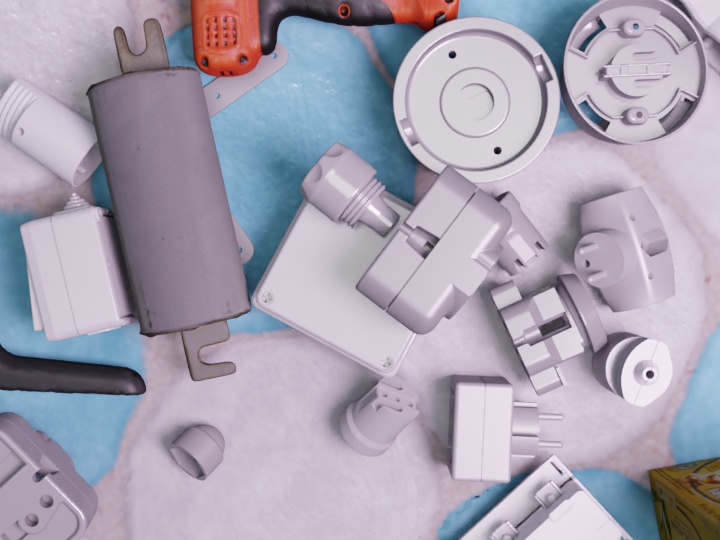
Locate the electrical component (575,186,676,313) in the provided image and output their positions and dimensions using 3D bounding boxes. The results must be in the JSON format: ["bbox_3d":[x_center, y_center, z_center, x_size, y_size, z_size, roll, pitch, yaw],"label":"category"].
[{"bbox_3d":[0.169,-0.010,0.715,0.043,0.079,0.077,-18,89,44],"label":"electrical component"}]

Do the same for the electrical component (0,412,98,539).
[{"bbox_3d":[-0.221,0.143,0.707,0.054,0.059,0.095,-43,96,0],"label":"electrical component"}]

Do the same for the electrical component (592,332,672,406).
[{"bbox_3d":[0.182,0.065,0.710,0.043,0.081,0.043,0,90,2],"label":"electrical component"}]

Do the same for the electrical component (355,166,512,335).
[{"bbox_3d":[0.049,-0.009,0.669,0.059,0.054,0.095,37,91,2],"label":"electrical component"}]

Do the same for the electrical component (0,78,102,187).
[{"bbox_3d":[-0.218,-0.098,0.742,0.081,0.043,0.043,35,91,2],"label":"electrical component"}]

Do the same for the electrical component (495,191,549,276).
[{"bbox_3d":[0.101,-0.024,0.734,0.040,0.040,0.046,-41,95,2],"label":"electrical component"}]

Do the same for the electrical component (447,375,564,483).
[{"bbox_3d":[0.100,0.108,0.730,0.077,0.047,0.065,2,91,1],"label":"electrical component"}]

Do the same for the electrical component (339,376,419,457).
[{"bbox_3d":[0.014,0.098,0.727,0.040,0.040,0.046,42,128,1],"label":"electrical component"}]

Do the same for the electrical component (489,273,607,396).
[{"bbox_3d":[0.129,0.037,0.723,0.057,0.058,0.078,-25,86,4],"label":"electrical component"}]

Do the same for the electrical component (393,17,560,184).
[{"bbox_3d":[0.076,-0.110,0.723,0.108,0.060,0.108,0,90,2],"label":"electrical component"}]

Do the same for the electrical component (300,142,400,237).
[{"bbox_3d":[-0.004,-0.047,0.677,0.062,0.043,0.043,39,91,0],"label":"electrical component"}]

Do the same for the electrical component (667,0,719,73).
[{"bbox_3d":[0.265,-0.170,0.720,0.074,0.052,0.138,-43,89,1],"label":"electrical component"}]

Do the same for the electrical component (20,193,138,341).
[{"bbox_3d":[-0.193,-0.003,0.732,0.061,0.062,0.096,-13,90,2],"label":"electrical component"}]

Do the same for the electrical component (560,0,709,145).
[{"bbox_3d":[0.181,-0.131,0.717,0.099,0.064,0.099,0,90,2],"label":"electrical component"}]

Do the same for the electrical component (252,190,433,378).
[{"bbox_3d":[0.000,0.000,0.728,0.109,0.056,0.108,28,91,2],"label":"electrical component"}]

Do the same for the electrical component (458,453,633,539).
[{"bbox_3d":[0.114,0.195,0.721,0.121,0.063,0.078,-43,89,2],"label":"electrical component"}]
